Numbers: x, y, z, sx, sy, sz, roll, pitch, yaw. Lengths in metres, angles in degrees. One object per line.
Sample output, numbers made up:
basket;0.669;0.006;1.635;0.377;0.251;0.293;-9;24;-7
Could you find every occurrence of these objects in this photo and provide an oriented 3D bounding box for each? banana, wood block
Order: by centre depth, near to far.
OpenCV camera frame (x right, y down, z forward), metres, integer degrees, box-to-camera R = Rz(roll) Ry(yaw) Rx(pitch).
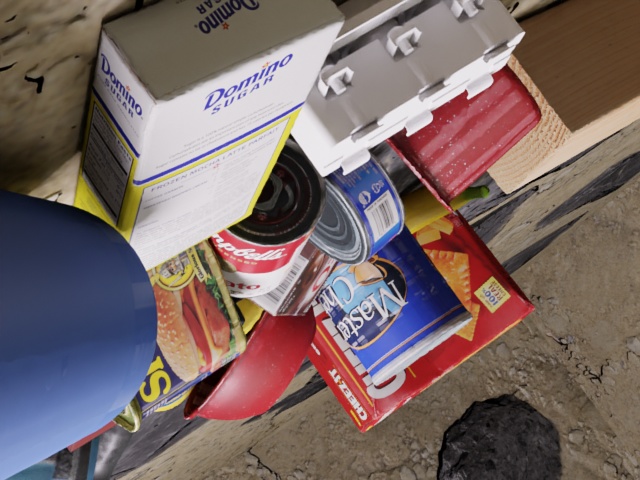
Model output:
wood block;0.202;-0.127;0.803;0.205;0.091;0.090;-29;168;-33
banana;0.064;-0.009;1.015;0.198;0.037;0.069;-32;-173;1

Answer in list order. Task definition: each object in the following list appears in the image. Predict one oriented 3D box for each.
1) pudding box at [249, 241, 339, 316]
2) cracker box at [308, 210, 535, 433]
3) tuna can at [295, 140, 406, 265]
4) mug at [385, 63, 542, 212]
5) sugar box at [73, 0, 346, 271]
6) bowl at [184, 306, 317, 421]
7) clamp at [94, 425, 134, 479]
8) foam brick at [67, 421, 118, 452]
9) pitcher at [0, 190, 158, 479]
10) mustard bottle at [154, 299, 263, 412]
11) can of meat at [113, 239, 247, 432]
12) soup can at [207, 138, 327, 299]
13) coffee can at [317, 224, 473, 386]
pudding box;-0.005;0.001;0.782;0.113;0.039;0.090;-55;166;5
cracker box;0.086;0.068;1.100;0.213;0.164;0.072;-31;167;-20
tuna can;0.010;-0.027;0.652;0.033;0.086;0.086;-41;172;-23
mug;0.073;-0.084;0.644;0.081;0.093;0.117;-42;132;7
sugar box;-0.059;-0.047;0.480;0.093;0.048;0.176;-29;164;-28
bowl;-0.050;0.095;0.905;0.162;0.055;0.162;-55;-171;13
clamp;-0.165;0.155;0.778;0.036;0.165;0.210;18;107;-25
foam brick;-0.152;0.082;0.668;0.052;0.078;0.051;-30;166;-27
pitcher;-0.149;0.046;0.367;0.149;0.145;0.242;-33;173;10
mustard bottle;-0.116;0.093;0.872;0.096;0.058;0.192;-39;175;-39
can of meat;-0.098;0.043;0.609;0.083;0.102;0.058;-32;-152;-29
soup can;-0.039;-0.011;0.629;0.068;0.068;0.102;-31;169;-20
coffee can;0.050;0.039;0.923;0.102;0.140;0.103;-34;169;-7
